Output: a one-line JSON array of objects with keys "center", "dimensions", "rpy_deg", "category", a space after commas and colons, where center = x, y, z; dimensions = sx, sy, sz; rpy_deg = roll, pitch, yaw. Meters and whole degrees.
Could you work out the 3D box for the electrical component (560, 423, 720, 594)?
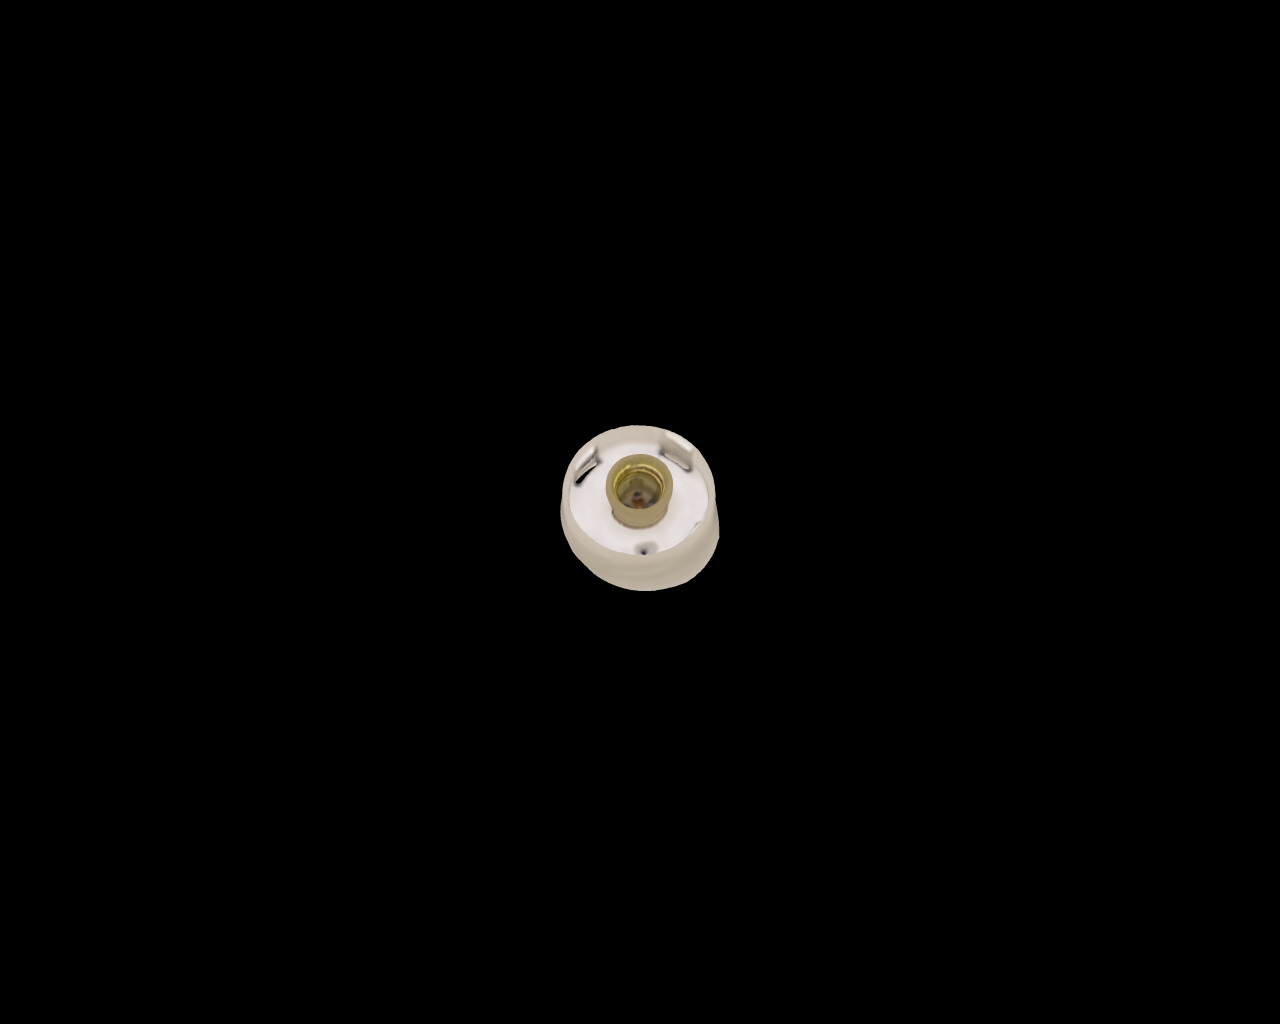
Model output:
[{"center": [0.001, -0.003, 0.650], "dimensions": [0.099, 0.099, 0.064], "rpy_deg": [0, -29, 0], "category": "electrical component"}]
